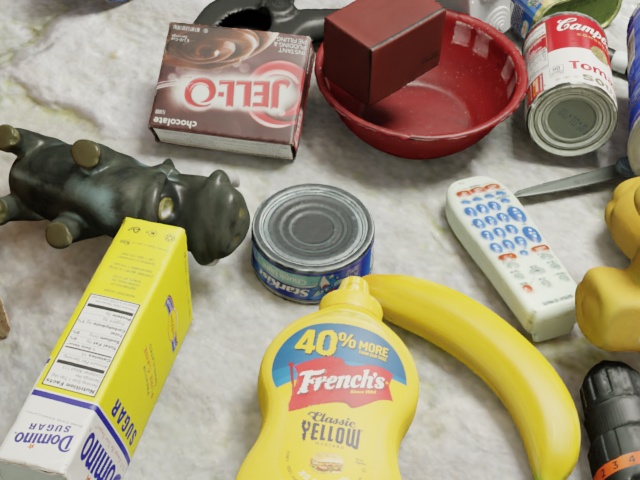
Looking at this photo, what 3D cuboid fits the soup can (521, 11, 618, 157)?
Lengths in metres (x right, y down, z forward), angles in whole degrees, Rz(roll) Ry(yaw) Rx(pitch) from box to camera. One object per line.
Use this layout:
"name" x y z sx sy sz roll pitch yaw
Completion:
"soup can" 0.190 -0.120 0.818 0.068 0.068 0.102 6 42 4

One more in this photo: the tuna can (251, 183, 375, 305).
"tuna can" -0.005 0.001 0.731 0.086 0.034 0.086 1 48 -1

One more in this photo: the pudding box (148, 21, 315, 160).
"pudding box" -0.066 -0.113 0.810 0.113 0.039 0.090 6 72 7

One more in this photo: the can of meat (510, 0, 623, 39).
"can of meat" 0.198 -0.216 0.921 0.102 0.057 0.084 -22 55 -20

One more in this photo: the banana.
"banana" 0.100 0.078 0.662 0.069 0.037 0.198 -22 52 -22

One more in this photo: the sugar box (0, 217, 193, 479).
"sugar box" -0.122 0.081 0.615 0.048 0.093 0.176 10 49 7

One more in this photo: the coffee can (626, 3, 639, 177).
"coffee can" 0.275 -0.110 0.771 0.103 0.103 0.140 9 46 6

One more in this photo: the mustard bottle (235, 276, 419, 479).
"mustard bottle" 0.009 0.098 0.626 0.096 0.058 0.191 9 47 3

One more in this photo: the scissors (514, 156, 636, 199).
"scissors" 0.237 -0.068 0.814 0.201 0.016 0.096 -2 46 -3

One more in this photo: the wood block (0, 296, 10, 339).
"wood block" -0.283 -0.023 0.705 0.090 0.091 0.206 -19 51 -19

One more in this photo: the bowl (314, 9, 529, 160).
"bowl" 0.075 -0.112 0.822 0.162 0.055 0.162 1 48 -1

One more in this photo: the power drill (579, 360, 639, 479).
"power drill" 0.248 0.143 0.595 0.187 0.057 0.184 -4 50 -2

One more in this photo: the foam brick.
"foam brick" 0.046 -0.144 0.777 0.078 0.053 0.051 -33 56 -29

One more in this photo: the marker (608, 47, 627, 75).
"marker" 0.271 -0.138 0.876 0.121 0.020 0.020 24 51 18

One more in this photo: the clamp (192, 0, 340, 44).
"clamp" -0.036 -0.193 0.905 0.209 0.036 0.165 -24 53 -19
